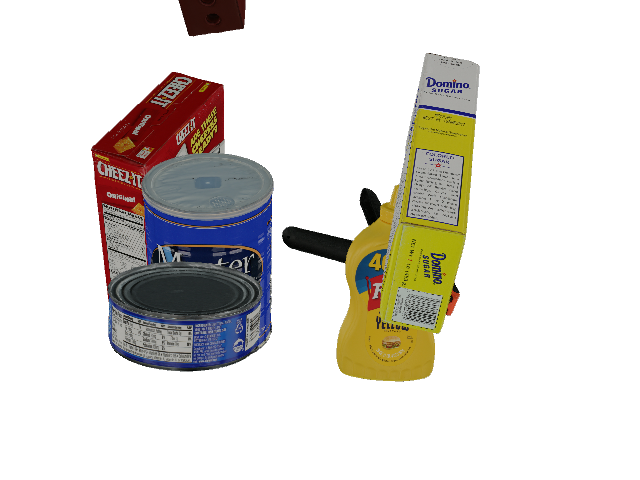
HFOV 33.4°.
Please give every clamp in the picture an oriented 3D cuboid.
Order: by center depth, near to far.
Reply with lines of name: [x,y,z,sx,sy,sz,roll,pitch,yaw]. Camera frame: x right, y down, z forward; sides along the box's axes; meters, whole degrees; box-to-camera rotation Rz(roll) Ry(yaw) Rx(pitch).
clamp: [0.068,0.020,1.249,0.164,0.036,0.210,-22,51,-39]

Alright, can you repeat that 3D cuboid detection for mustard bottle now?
mustard bottle: [0.071,0.040,1.039,0.096,0.192,0.058,4,17,-4]

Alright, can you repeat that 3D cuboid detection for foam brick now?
foam brick: [-0.099,-0.229,0.947,0.053,0.051,0.078,-7,-40,5]

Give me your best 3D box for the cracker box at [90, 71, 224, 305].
cracker box: [-0.167,-0.045,1.131,0.072,0.214,0.164,17,42,16]

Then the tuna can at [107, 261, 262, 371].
tuna can: [-0.076,0.041,0.598,0.086,0.034,0.086,3,18,-1]

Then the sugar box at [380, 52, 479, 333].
sugar box: [0.075,-0.035,0.705,0.048,0.176,0.093,12,-44,4]

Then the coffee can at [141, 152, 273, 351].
coffee can: [-0.090,0.014,0.865,0.103,0.140,0.103,1,30,-1]
